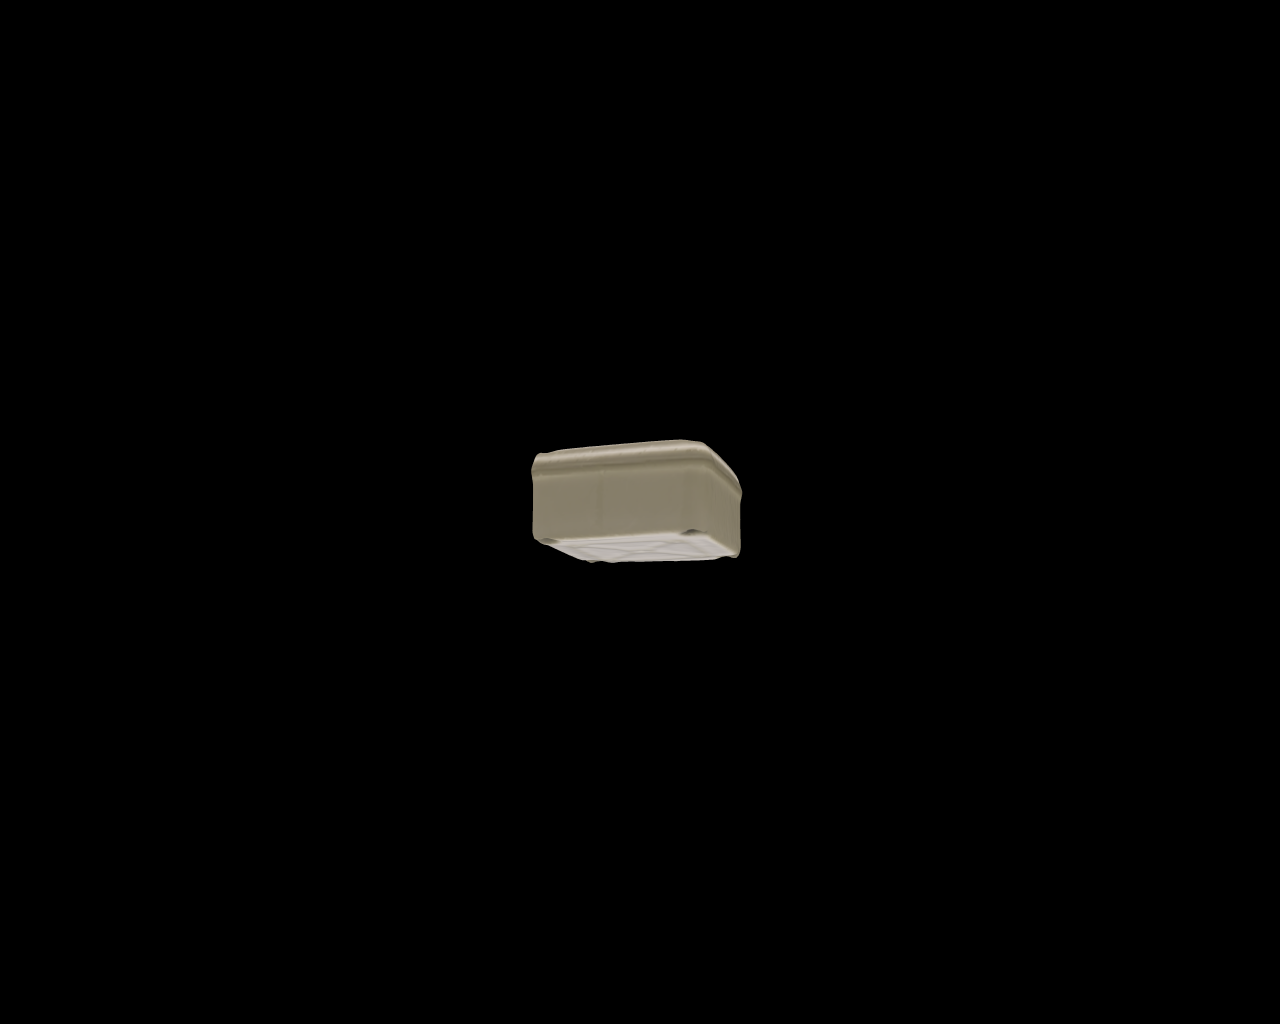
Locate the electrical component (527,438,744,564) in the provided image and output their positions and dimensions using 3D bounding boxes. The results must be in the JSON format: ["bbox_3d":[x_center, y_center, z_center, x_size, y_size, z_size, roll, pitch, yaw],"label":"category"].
[{"bbox_3d":[0.001,-0.003,0.650,0.109,0.056,0.108,-3,-11,16],"label":"electrical component"}]
